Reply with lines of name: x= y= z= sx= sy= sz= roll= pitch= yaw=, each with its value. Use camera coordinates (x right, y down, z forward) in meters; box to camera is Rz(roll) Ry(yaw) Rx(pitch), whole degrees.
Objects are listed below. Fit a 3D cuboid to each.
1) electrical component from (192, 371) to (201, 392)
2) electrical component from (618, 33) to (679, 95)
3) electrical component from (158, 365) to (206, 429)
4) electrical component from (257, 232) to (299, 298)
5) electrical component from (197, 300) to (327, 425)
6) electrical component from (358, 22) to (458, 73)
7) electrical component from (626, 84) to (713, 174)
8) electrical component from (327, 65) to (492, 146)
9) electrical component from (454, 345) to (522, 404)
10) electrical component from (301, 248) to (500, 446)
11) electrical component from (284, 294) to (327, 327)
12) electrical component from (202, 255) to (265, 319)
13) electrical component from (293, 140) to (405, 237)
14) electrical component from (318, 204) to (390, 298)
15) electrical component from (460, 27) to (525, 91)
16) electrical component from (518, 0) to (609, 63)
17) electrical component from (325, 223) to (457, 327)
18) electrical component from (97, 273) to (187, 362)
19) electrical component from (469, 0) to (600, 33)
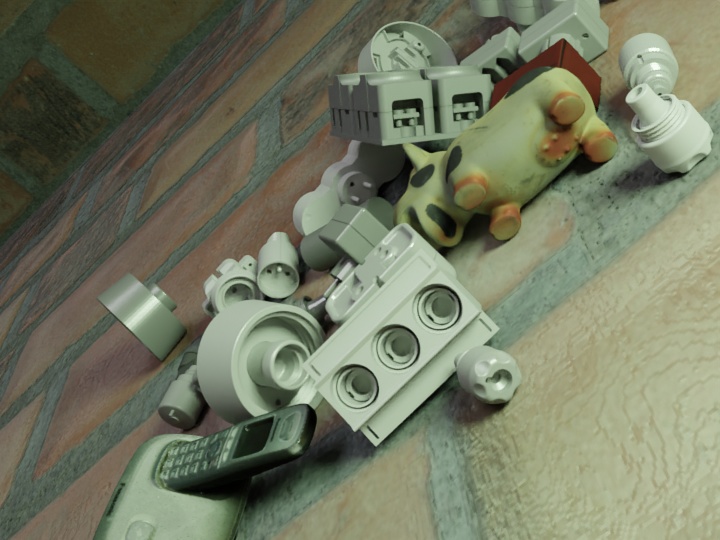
electrical component: x=-0.128 y=0.094 z=1.047 sx=0.064 sy=0.042 sz=0.081 roll=-26 pitch=29 yaw=46
electrical component: x=0.218 y=-0.147 z=0.805 sx=0.040 sy=0.040 sz=0.078 roll=-38 pitch=24 yaw=25
electrical component: x=-0.173 y=0.124 z=1.084 sx=0.040 sy=0.040 sz=0.078 roll=-26 pitch=30 yaw=44
electrical component: x=-0.087 y=-0.008 z=1.141 sx=0.043 sy=0.043 sz=0.081 roll=-42 pitch=22 yaw=16
electrical component: x=-0.073 y=0.078 z=0.889 sx=0.060 sy=0.108 sz=0.108 roll=-4 pitch=48 yaw=52
electrical component: x=0.050 y=-0.223 z=1.182 sx=0.064 sy=0.099 sz=0.099 roll=-28 pitch=29 yaw=55
electrical component: x=0.203 y=-0.097 z=0.718 sx=0.043 sy=0.062 sz=0.043 roll=-40 pitch=23 yaw=21
electrical component: x=0.042 y=-0.158 z=1.012 sx=0.105 sy=0.060 sz=0.186 roll=-8 pitch=12 yaw=-14
electrical component: x=0.080 y=0.066 z=0.711 sx=0.035 sy=0.035 sz=0.061 roll=-51 pitch=20 yaw=-7
electrical component: x=0.030 y=0.055 z=0.775 sx=0.121 sy=0.078 sz=0.063 roll=-45 pitch=-8 yaw=9
electrical component: x=-0.052 y=0.044 z=0.987 sx=0.062 sy=0.048 sz=0.048 roll=-33 pitch=25 yaw=16
electrical component: x=-0.133 y=0.024 z=1.157 sx=0.078 sy=0.058 sz=0.057 roll=-49 pitch=19 yaw=-1
electrical component: x=-0.006 y=-0.083 z=1.104 sx=0.138 sy=0.052 sz=0.074 roll=-49 pitch=21 yaw=-4
electrical component: x=0.000 y=0.000 z=0.908 sx=0.075 sy=0.083 sz=0.047 roll=-51 pitch=22 yaw=-7
electrical component: x=0.137 y=-0.203 z=1.046 sx=0.066 sy=0.047 sz=0.076 roll=-32 pitch=27 yaw=36
electrical component: x=0.178 y=-0.192 z=0.948 sx=0.066 sy=0.047 sz=0.076 roll=-32 pitch=27 yaw=35
electrical component: x=0.028 y=0.019 z=0.857 sx=0.095 sy=0.059 sz=0.053 roll=-47 pitch=21 yaw=4
electrical component: x=-0.252 y=0.050 z=1.277 sx=0.060 sy=0.108 sz=0.108 roll=-46 pitch=21 yaw=-11
electrical component: x=0.167 y=-0.252 z=1.036 sx=0.138 sy=0.073 sz=0.052 roll=23 pitch=58 yaw=36
